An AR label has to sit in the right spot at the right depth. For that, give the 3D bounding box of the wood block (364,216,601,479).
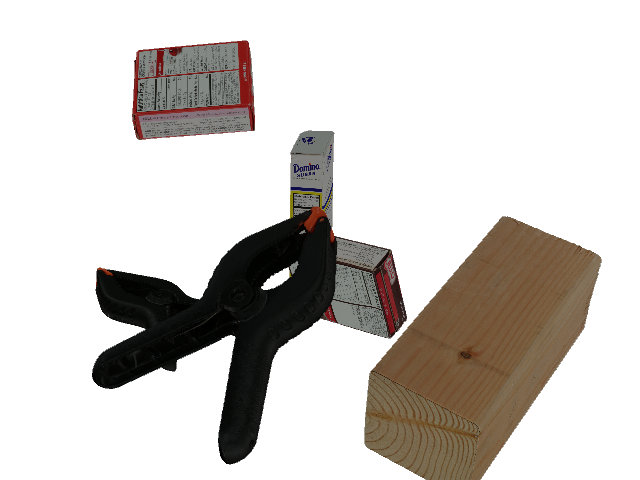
[{"bbox_3d":[0.127,0.083,0.823,0.091,0.090,0.205,25,47,25],"label":"wood block"}]

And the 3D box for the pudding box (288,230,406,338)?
[{"bbox_3d":[0.024,0.041,1.051,0.114,0.090,0.039,13,44,33],"label":"pudding box"}]

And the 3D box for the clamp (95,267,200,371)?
[{"bbox_3d":[-0.170,0.077,1.121,0.210,0.036,0.164,19,21,28],"label":"clamp"}]

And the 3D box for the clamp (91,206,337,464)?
[{"bbox_3d":[-0.040,0.052,0.630,0.120,0.171,0.039,35,-21,32],"label":"clamp"}]

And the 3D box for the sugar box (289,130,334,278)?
[{"bbox_3d":[-0.011,-0.032,1.242,0.048,0.176,0.093,2,22,7],"label":"sugar box"}]

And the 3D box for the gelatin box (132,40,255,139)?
[{"bbox_3d":[-0.095,-0.112,0.799,0.089,0.073,0.030,-5,-40,0],"label":"gelatin box"}]
